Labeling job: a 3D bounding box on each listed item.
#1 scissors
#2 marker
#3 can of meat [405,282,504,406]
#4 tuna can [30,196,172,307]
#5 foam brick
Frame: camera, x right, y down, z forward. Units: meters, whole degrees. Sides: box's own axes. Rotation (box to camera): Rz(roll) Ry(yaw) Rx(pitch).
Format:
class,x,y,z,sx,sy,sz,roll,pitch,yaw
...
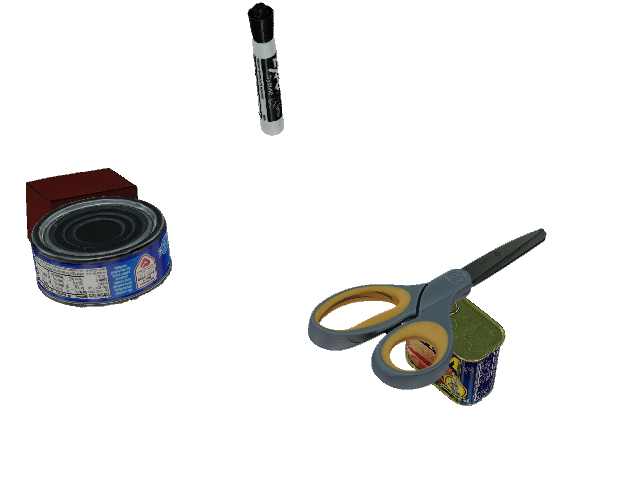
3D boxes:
class,x,y,z,sx,sy,sz,roll,pitch,yaw
scissors,0.090,0.041,0.670,0.201,0.016,0.096,-14,41,-25
marker,-0.041,-0.131,0.818,0.020,0.020,0.121,0,-41,4
can of meat,0.129,0.104,1.054,0.057,0.084,0.102,-33,54,-25
tuna can,-0.138,0.005,0.673,0.086,0.034,0.086,-2,30,1
foam brick,-0.196,-0.023,0.878,0.078,0.053,0.051,-14,30,-33
